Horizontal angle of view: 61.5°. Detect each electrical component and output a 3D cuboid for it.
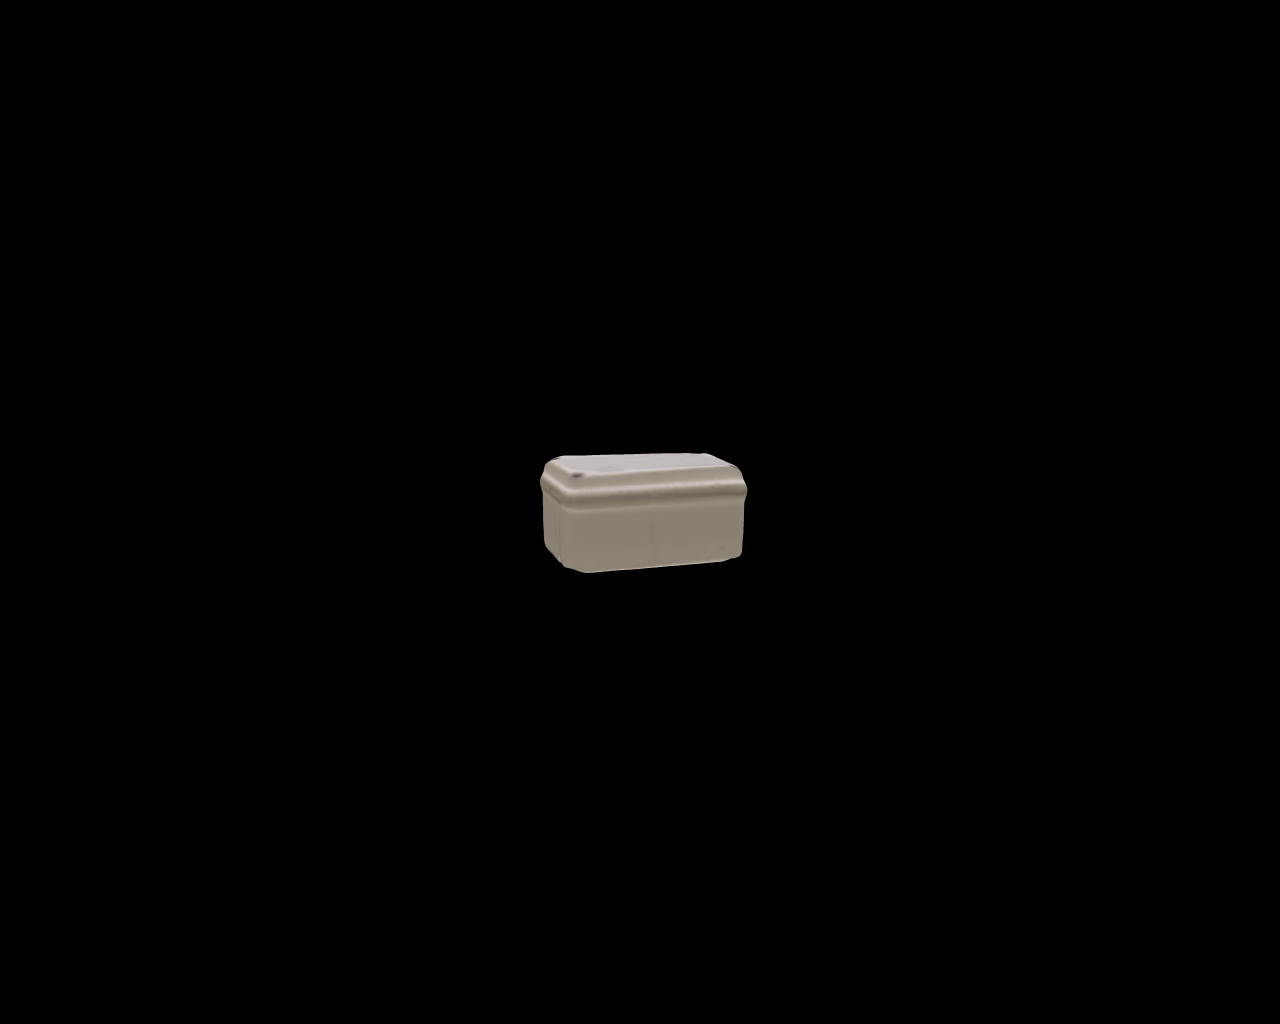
[{"bbox_3d":[0.001,-0.003,0.650,0.113,0.057,0.078,-3,12,-16],"label":"electrical component"}]
